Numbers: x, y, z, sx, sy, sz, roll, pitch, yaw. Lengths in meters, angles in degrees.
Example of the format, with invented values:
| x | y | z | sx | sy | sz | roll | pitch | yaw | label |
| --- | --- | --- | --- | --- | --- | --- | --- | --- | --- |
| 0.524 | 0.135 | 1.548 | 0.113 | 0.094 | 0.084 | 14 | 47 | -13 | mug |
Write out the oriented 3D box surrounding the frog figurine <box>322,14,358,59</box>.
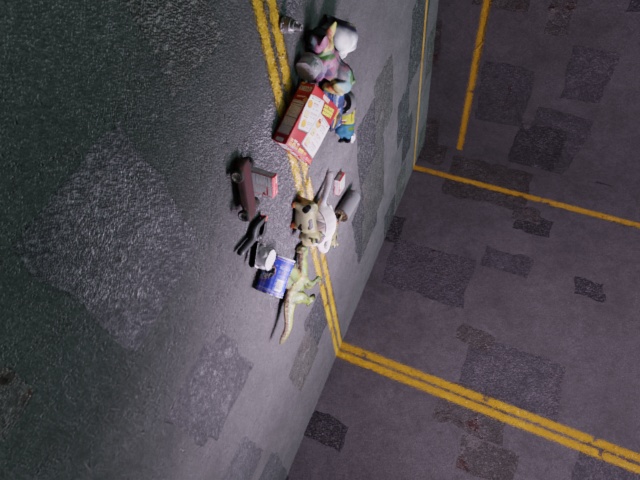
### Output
| x | y | z | sx | sy | sz | roll | pitch | yaw | label |
| --- | --- | --- | --- | --- | --- | --- | --- | --- | --- |
| 0.054 | -0.658 | 1.734 | 0.137 | 0.124 | 0.157 | 0 | 120 | -38 | frog figurine |

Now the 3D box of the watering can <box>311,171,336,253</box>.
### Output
| x | y | z | sx | sy | sz | roll | pitch | yaw | label |
| --- | --- | --- | --- | --- | --- | --- | --- | --- | --- |
| 0.007 | -0.108 | 2.152 | 0.226 | 0.104 | 0.345 | -25 | 117 | -67 | watering can |

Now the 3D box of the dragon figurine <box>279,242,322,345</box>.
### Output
| x | y | z | sx | sy | sz | roll | pitch | yaw | label |
| --- | --- | --- | --- | --- | --- | --- | --- | --- | --- |
| -0.120 | 0.200 | 2.088 | 0.238 | 0.122 | 0.417 | 50 | 55 | -50 | dragon figurine |
